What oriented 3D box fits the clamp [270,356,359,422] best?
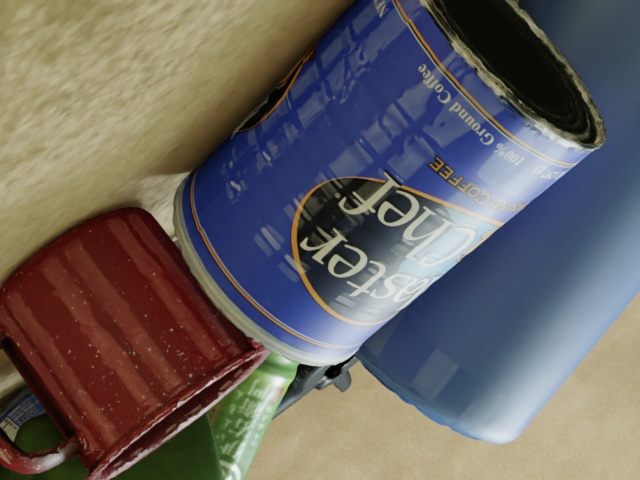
[{"bbox_3d":[0.007,0.124,1.041,0.164,0.036,0.210,-19,157,-43],"label":"clamp"}]

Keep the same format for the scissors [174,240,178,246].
[{"bbox_3d":[-0.099,0.046,0.610,0.096,0.016,0.202,-32,170,-24],"label":"scissors"}]

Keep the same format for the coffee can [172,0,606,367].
[{"bbox_3d":[0.024,-0.031,0.419,0.140,0.103,0.102,-43,170,28],"label":"coffee can"}]

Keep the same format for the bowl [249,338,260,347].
[{"bbox_3d":[-0.004,0.001,0.628,0.162,0.055,0.162,-37,171,-7],"label":"bowl"}]

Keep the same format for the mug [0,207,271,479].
[{"bbox_3d":[-0.089,0.046,0.430,0.117,0.081,0.093,-33,170,-34],"label":"mug"}]

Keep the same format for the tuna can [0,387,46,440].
[{"bbox_3d":[-0.165,0.121,0.606,0.086,0.034,0.086,-50,168,-15],"label":"tuna can"}]

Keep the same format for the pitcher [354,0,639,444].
[{"bbox_3d":[0.111,-0.034,0.506,0.243,0.145,0.149,-56,161,10],"label":"pitcher"}]
